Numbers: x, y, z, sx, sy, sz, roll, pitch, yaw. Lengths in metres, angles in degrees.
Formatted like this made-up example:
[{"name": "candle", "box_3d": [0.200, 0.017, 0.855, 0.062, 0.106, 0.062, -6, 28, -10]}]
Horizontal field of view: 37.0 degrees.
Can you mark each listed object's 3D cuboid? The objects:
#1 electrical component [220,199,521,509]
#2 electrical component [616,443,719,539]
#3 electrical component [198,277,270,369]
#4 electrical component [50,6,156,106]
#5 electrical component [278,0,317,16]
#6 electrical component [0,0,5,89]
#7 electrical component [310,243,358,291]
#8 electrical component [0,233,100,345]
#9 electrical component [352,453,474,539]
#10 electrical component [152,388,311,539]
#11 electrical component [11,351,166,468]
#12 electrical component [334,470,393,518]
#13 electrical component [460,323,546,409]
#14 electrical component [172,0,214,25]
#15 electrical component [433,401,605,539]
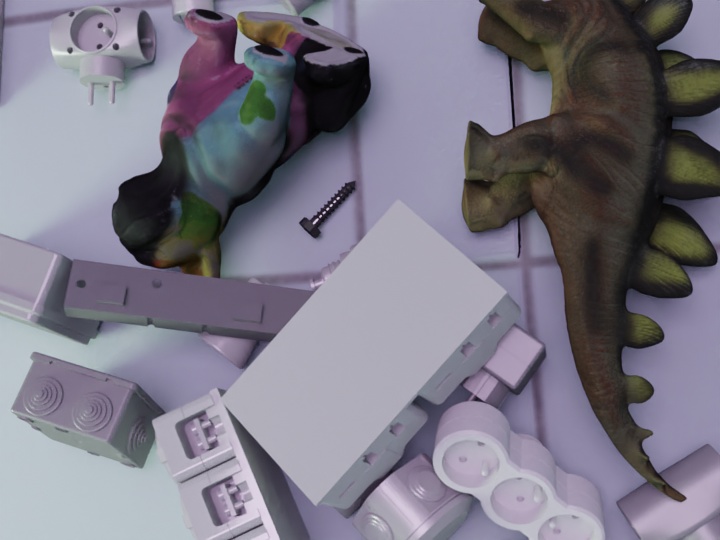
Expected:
[{"name": "electrical component", "box_3d": [0.010, 0.060, 0.744, 0.186, 0.060, 0.105, -48, 62, 2]}, {"name": "electrical component", "box_3d": [0.233, 0.175, 0.747, 0.077, 0.043, 0.079, -33, 75, 3]}, {"name": "electrical component", "box_3d": [-0.089, 0.039, 0.836, 0.044, 0.044, 0.065, 36, 82, 15]}, {"name": "electrical component", "box_3d": [-0.215, -0.176, 0.899, 0.077, 0.044, 0.079, -2, 79, 10]}, {"name": "electrical component", "box_3d": [-0.068, -0.282, 0.889, 0.074, 0.052, 0.138, -41, 76, 0]}, {"name": "electrical component", "box_3d": [-0.372, -0.234, 0.931, 0.105, 0.060, 0.186, -3, 78, 10]}, {"name": "electrical component", "box_3d": [0.000, 0.000, 0.826, 0.078, 0.040, 0.040, -19, 76, 6]}, {"name": "electrical component", "box_3d": [-0.266, 0.010, 0.839, 0.109, 0.108, 0.056, 17, 80, 13]}, {"name": "electrical component", "box_3d": [0.038, 0.174, 0.765, 0.080, 0.080, 0.051, -44, 70, 0]}, {"name": "electrical component", "box_3d": [-0.090, 0.170, 0.784, 0.062, 0.089, 0.150, -26, 76, 4]}, {"name": "electrical component", "box_3d": [-0.204, 0.108, 0.813, 0.100, 0.099, 0.048, 15, 69, 13]}, {"name": "electrical component", "box_3d": [-0.009, 0.146, 0.792, 0.047, 0.055, 0.055, -40, 75, -3]}, {"name": "electrical component", "box_3d": [0.095, 0.076, 0.781, 0.047, 0.066, 0.076, 35, 87, 15]}, {"name": "electrical component", "box_3d": [-0.141, -0.238, 0.900, 0.044, 0.044, 0.065, -4, 83, 10]}, {"name": "electrical component", "box_3d": [0.113, 0.141, 0.763, 0.138, 0.073, 0.052, 38, 115, -9]}]
